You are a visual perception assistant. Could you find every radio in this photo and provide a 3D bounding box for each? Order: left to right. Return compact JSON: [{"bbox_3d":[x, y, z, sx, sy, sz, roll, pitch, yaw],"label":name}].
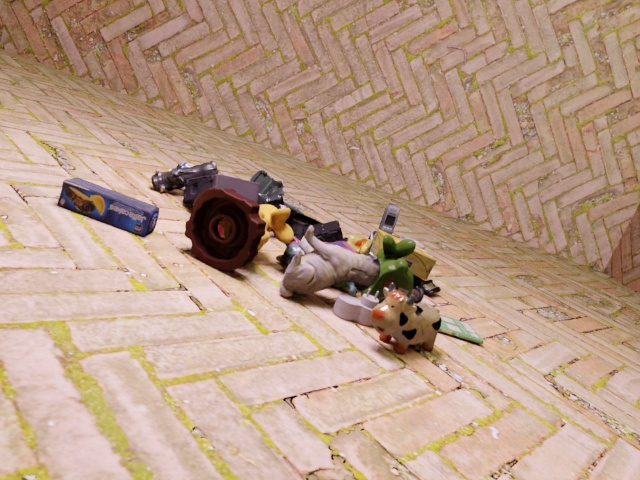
[{"bbox_3d":[-0.271,-0.125,1.449,0.131,0.073,0.230,11,-7,-34],"label":"radio"}]

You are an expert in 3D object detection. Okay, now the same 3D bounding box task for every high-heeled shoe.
[{"bbox_3d":[-0.045,-0.037,1.533,0.145,0.086,0.248,12,-6,26],"label":"high-heeled shoe"}]

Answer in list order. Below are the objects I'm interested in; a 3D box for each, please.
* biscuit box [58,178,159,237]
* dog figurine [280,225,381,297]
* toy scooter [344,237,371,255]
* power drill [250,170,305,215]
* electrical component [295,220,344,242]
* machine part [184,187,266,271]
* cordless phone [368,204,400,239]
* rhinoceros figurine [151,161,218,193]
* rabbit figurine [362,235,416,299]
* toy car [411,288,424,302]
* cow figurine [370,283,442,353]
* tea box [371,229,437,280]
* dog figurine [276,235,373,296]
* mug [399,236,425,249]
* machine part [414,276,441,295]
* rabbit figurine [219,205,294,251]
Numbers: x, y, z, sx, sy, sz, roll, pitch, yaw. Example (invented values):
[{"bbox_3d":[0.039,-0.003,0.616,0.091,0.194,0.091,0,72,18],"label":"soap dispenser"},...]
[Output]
[{"bbox_3d":[-0.458,-0.072,1.172,0.203,0.059,0.063,20,13,-2],"label":"biscuit box"},{"bbox_3d":[0.025,0.081,1.161,0.190,0.172,0.121,29,-11,-3],"label":"dog figurine"},{"bbox_3d":[0.108,0.056,1.470,0.135,0.075,0.184,22,17,5],"label":"toy scooter"},{"bbox_3d":[-0.158,-0.128,1.656,0.232,0.086,0.207,34,-18,19],"label":"power drill"},{"bbox_3d":[-0.003,-0.004,1.464,0.134,0.058,0.115,-15,14,1],"label":"electrical component"},{"bbox_3d":[-0.201,-0.023,1.145,0.179,0.179,0.056,25,12,16],"label":"machine part"},{"bbox_3d":[0.233,-0.017,1.692,0.146,0.184,0.089,15,11,-22],"label":"cordless phone"},{"bbox_3d":[-0.389,-0.178,1.556,0.190,0.073,0.112,-13,-3,-15],"label":"rhinoceros figurine"},{"bbox_3d":[0.170,0.063,1.343,0.121,0.159,0.170,10,26,-5],"label":"rabbit figurine"},{"bbox_3d":[0.213,0.110,1.466,0.089,0.053,0.202,18,13,-21],"label":"toy car"},{"bbox_3d":[0.176,0.158,1.083,0.195,0.127,0.086,10,15,-44],"label":"cow figurine"},{"bbox_3d":[0.233,0.041,1.527,0.169,0.068,0.098,22,12,-17],"label":"tea box"},{"bbox_3d":[0.006,0.037,1.311,0.219,0.108,0.191,19,32,6],"label":"dog figurine"},{"bbox_3d":[0.272,0.056,1.634,0.110,0.107,0.081,26,15,6],"label":"mug"},{"bbox_3d":[0.280,0.118,1.560,0.139,0.039,0.084,30,25,26],"label":"machine part"},{"bbox_3d":[-0.141,-0.043,1.249,0.163,0.121,0.173,-2,16,22],"label":"rabbit figurine"}]
